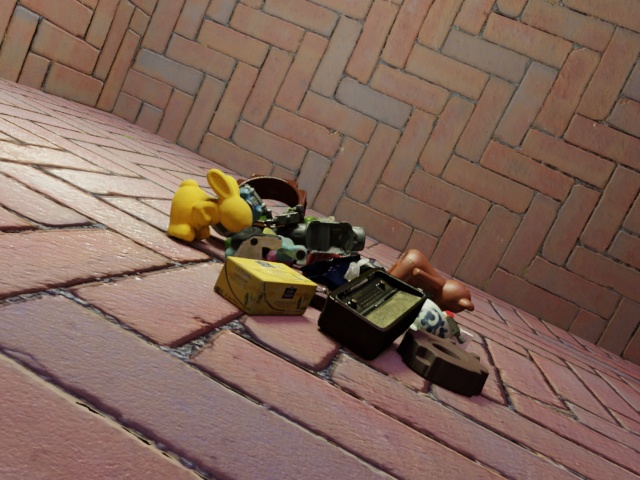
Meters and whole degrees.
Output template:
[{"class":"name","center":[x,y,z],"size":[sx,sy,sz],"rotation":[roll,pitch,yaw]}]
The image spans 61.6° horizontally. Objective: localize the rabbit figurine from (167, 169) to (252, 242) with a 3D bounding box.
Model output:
[{"class":"rabbit figurine","center":[-0.223,-0.066,1.163],"size":[0.173,0.162,0.122],"rotation":[10,-5,17]}]

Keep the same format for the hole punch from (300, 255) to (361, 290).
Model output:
[{"class":"hole punch","center":[0.027,0.086,1.202],"size":[0.116,0.092,0.142],"rotation":[-3,-7,-31]}]

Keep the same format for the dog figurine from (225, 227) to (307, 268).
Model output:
[{"class":"dog figurine","center":[-0.126,0.026,1.147],"size":[0.191,0.108,0.219],"rotation":[19,5,-22]}]

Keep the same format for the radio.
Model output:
[{"class":"radio","center":[0.103,0.131,1.023],"size":[0.131,0.073,0.229],"rotation":[31,23,22]}]

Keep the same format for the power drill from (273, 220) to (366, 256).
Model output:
[{"class":"power drill","center":[-0.003,-0.004,1.239],"size":[0.232,0.086,0.207],"rotation":[4,-5,-5]}]

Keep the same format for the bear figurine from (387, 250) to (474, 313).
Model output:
[{"class":"bear figurine","center":[0.253,0.117,1.249],"size":[0.196,0.132,0.120],"rotation":[42,14,-2]}]

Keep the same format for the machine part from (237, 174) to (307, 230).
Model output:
[{"class":"machine part","center":[-0.142,-0.081,1.427],"size":[0.202,0.087,0.201],"rotation":[10,46,4]}]

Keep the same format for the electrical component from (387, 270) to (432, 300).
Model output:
[{"class":"electrical component","center":[0.233,0.133,1.432],"size":[0.115,0.134,0.058],"rotation":[-18,-2,16]}]

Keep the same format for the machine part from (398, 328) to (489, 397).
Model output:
[{"class":"machine part","center":[0.239,0.233,1.044],"size":[0.179,0.056,0.179],"rotation":[23,8,-4]}]

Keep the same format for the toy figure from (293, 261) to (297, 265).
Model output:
[{"class":"toy figure","center":[-0.127,0.022,1.328],"size":[0.154,0.058,0.064],"rotation":[17,-16,-22]}]

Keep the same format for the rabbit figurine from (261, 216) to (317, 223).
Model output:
[{"class":"rabbit figurine","center":[-0.106,-0.019,1.498],"size":[0.159,0.121,0.170],"rotation":[24,21,24]}]

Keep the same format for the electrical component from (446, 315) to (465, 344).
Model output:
[{"class":"electrical component","center":[0.282,0.198,1.200],"size":[0.063,0.021,0.094],"rotation":[-25,76,-30]}]

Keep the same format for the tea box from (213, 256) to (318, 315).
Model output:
[{"class":"tea box","center":[-0.093,0.084,0.962],"size":[0.098,0.068,0.169],"rotation":[29,9,29]}]

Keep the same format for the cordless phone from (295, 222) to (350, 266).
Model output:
[{"class":"cordless phone","center":[-0.004,0.016,1.459],"size":[0.184,0.146,0.089],"rotation":[12,-12,-43]}]

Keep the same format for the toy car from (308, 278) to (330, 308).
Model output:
[{"class":"toy car","center":[0.033,0.130,1.120],"size":[0.202,0.053,0.089],"rotation":[24,4,1]}]

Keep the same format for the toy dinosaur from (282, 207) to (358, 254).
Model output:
[{"class":"toy dinosaur","center":[-0.015,0.005,1.642],"size":[0.192,0.131,0.405],"rotation":[7,19,-28]}]

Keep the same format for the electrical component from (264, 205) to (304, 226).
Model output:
[{"class":"electrical component","center":[-0.088,-0.058,1.314],"size":[0.102,0.045,0.078],"rotation":[-9,0,-8]}]

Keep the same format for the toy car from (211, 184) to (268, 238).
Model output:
[{"class":"toy car","center":[-0.207,-0.057,1.263],"size":[0.109,0.162,0.103],"rotation":[55,41,-18]}]

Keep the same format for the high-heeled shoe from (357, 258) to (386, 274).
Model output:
[{"class":"high-heeled shoe","center":[0.182,0.135,1.623],"size":[0.249,0.086,0.145],"rotation":[8,37,6]}]
